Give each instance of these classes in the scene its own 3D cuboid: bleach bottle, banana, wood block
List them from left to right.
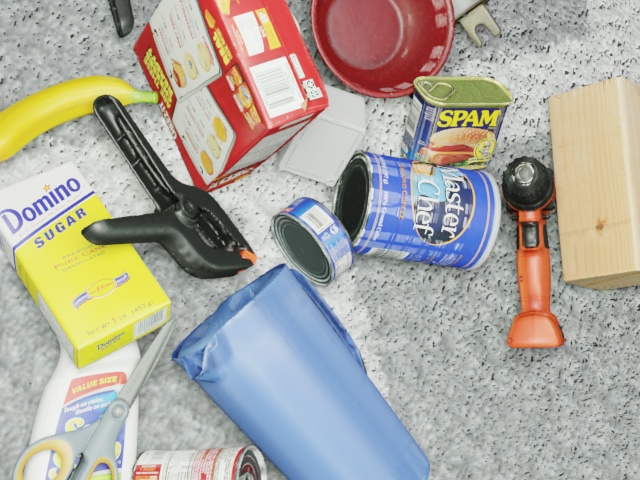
[{"bbox_3d":[-0.243,-0.115,0.973,0.197,0.070,0.037,-31,124,-39],"label":"banana"},{"bbox_3d":[-0.210,0.166,0.930,0.102,0.068,0.251,7,73,-19],"label":"bleach bottle"},{"bbox_3d":[0.312,-0.057,1.145,0.090,0.091,0.206,11,72,-46],"label":"wood block"}]

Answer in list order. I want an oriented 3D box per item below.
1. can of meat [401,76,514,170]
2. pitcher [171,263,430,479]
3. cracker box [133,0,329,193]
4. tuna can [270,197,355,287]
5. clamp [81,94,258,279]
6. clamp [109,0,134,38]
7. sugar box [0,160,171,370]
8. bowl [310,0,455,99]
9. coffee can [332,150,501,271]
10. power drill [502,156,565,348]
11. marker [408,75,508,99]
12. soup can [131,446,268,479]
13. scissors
[{"bbox_3d":[0.139,-0.120,1.107,0.102,0.084,0.057,-3,37,-21],"label":"can of meat"},{"bbox_3d":[-0.007,0.145,0.983,0.149,0.145,0.243,-40,97,-9],"label":"pitcher"},{"bbox_3d":[-0.085,-0.151,0.966,0.072,0.214,0.164,-22,87,-25],"label":"cracker box"},{"bbox_3d":[-0.007,0.001,1.030,0.033,0.086,0.086,-38,93,-25],"label":"tuna can"},{"bbox_3d":[-0.136,-0.032,0.974,0.209,0.036,0.164,32,40,-45],"label":"clamp"},{"bbox_3d":[-0.211,-0.279,1.044,0.120,0.039,0.171,31,69,-13],"label":"clamp"},{"bbox_3d":[-0.215,0.018,0.936,0.093,0.048,0.176,-28,68,-26],"label":"sugar box"},{"bbox_3d":[0.057,-0.226,1.112,0.161,0.055,0.162,-1,92,-21],"label":"bowl"},{"bbox_3d":[0.094,-0.029,1.065,0.140,0.103,0.103,8,75,-18],"label":"coffee can"},{"bbox_3d":[0.214,0.015,1.072,0.057,0.184,0.187,-1,84,15],"label":"power drill"},{"bbox_3d":[0.149,-0.166,1.162,0.121,0.020,0.020,-8,81,-22],"label":"marker"},{"bbox_3d":[-0.104,0.213,0.918,0.102,0.068,0.068,-5,77,18],"label":"soup can"},{"bbox_3d":[-0.192,0.147,0.899,0.096,0.016,0.201,19,67,-14],"label":"scissors"}]
